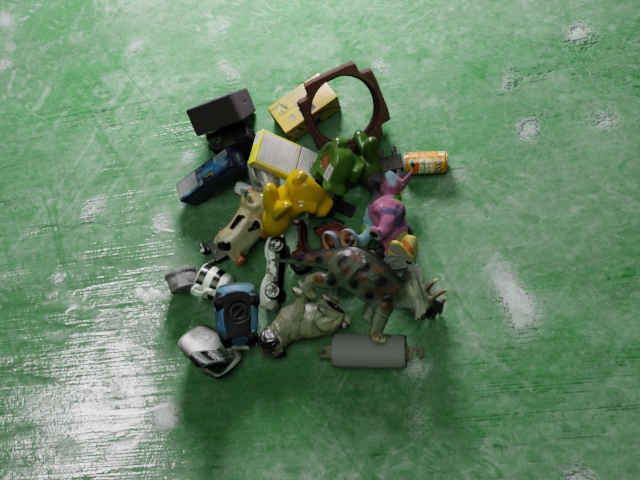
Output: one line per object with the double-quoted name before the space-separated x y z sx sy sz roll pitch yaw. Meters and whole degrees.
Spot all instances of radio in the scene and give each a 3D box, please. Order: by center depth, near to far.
"radio" -0.252 -0.334 1.395 0.131 0.230 0.073 -19 106 8

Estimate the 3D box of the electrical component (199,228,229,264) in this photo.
"electrical component" -0.265 0.016 1.389 0.102 0.045 0.078 -24 69 4

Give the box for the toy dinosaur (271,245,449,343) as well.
"toy dinosaur" 0.096 0.085 1.199 0.405 0.131 0.192 31 104 2

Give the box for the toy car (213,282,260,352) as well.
"toy car" -0.199 0.185 1.295 0.109 0.103 0.161 -5 83 -12

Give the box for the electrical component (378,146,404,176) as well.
"electrical component" 0.180 -0.192 1.370 0.063 0.021 0.094 -13 73 8

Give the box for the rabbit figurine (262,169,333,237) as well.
"rabbit figurine" -0.072 -0.076 1.271 0.173 0.162 0.122 -46 72 5

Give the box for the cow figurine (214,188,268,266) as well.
"cow figurine" -0.184 -0.045 1.338 0.127 0.085 0.195 43 86 -15

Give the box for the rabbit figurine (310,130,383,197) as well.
"rabbit figurine" 0.083 -0.189 1.321 0.121 0.170 0.159 42 118 51

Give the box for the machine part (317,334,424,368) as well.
"machine part" 0.112 0.252 1.225 0.243 0.079 0.079 -2 74 12

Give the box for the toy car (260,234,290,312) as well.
"toy car" -0.112 0.076 1.324 0.056 0.073 0.201 1 74 11

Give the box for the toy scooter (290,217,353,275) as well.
"toy scooter" -0.003 -0.004 1.327 0.184 0.075 0.135 -21 71 10

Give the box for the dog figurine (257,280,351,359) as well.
"dog figurine" -0.041 0.216 1.270 0.172 0.121 0.190 31 101 14

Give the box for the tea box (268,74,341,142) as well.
"tea box" -0.041 -0.351 1.437 0.170 0.068 0.098 -36 70 -1

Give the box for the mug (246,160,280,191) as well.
"mug" -0.145 -0.159 1.387 0.081 0.109 0.107 -17 81 16

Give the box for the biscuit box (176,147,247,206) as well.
"biscuit box" -0.282 -0.163 1.397 0.203 0.062 0.059 -28 68 28

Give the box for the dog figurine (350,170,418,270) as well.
"dog figurine" 0.177 -0.061 1.288 0.191 0.108 0.219 36 61 -16

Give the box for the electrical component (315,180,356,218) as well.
"electrical component" 0.028 -0.095 1.355 0.119 0.047 0.075 29 91 19

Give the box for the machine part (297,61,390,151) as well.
"machine part" 0.059 -0.328 1.351 0.201 0.087 0.201 -25 109 4

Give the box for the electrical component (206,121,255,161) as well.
"electrical component" -0.220 -0.246 1.408 0.115 0.134 0.058 -17 72 9

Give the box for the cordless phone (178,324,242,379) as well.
"cordless phone" -0.278 0.260 1.248 0.147 0.184 0.088 35 88 18
